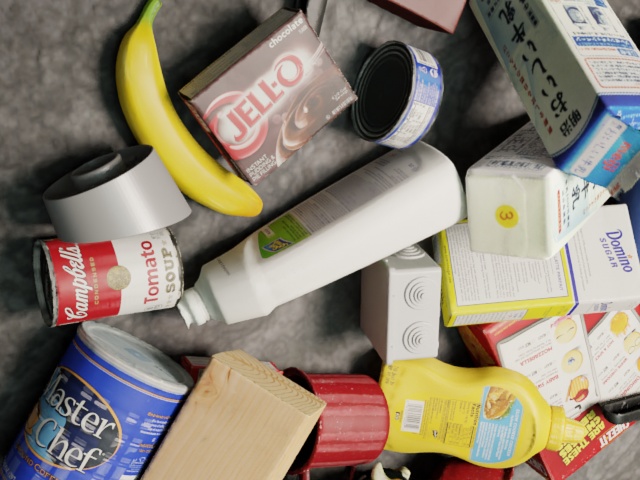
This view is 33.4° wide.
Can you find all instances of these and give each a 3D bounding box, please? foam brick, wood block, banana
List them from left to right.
[{"bbox_3d":[-0.109,-0.086,0.836,0.069,0.037,0.197,-32,118,-13],"label":"banana"},{"bbox_3d":[-0.090,0.200,0.857,0.091,0.090,0.206,30,93,10],"label":"wood block"},{"bbox_3d":[0.078,-0.211,0.880,0.078,0.051,0.053,20,96,-31],"label":"foam brick"}]

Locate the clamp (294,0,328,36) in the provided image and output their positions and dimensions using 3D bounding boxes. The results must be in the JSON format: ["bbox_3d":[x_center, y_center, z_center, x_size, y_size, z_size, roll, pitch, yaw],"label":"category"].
[{"bbox_3d":[-0.003,-0.231,0.842,0.210,0.036,0.164,-41,123,-6],"label":"clamp"}]

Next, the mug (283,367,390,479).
[{"bbox_3d":[0.008,0.172,0.947,0.081,0.093,0.117,5,82,-33],"label":"mug"}]

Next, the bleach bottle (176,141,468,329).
[{"bbox_3d":[-0.006,0.001,0.893,0.250,0.103,0.068,-27,113,-10],"label":"bleach bottle"}]

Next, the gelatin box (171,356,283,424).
[{"bbox_3d":[-0.083,0.141,0.930,0.089,0.030,0.073,6,102,-27],"label":"gelatin box"}]

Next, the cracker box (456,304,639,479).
[{"bbox_3d":[0.241,0.111,1.058,0.164,0.072,0.213,-35,119,-12],"label":"cracker box"}]

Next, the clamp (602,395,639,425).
[{"bbox_3d":[0.358,0.141,1.064,0.171,0.039,0.120,19,103,-38],"label":"clamp"}]

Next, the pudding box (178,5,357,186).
[{"bbox_3d":[-0.040,-0.112,0.829,0.113,0.039,0.090,-42,123,-9],"label":"pudding box"}]

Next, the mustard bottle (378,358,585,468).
[{"bbox_3d":[0.146,0.161,0.981,0.191,0.058,0.096,10,110,5],"label":"mustard bottle"}]

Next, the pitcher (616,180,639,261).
[{"bbox_3d":[0.354,-0.083,1.012,0.149,0.145,0.243,3,108,-28],"label":"pitcher"}]

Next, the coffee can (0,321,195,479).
[{"bbox_3d":[-0.178,0.149,0.842,0.102,0.103,0.140,29,93,-31],"label":"coffee can"}]

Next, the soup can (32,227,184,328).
[{"bbox_3d":[-0.165,0.027,0.829,0.102,0.069,0.068,-8,110,-25],"label":"soup can"}]

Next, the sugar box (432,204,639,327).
[{"bbox_3d":[0.195,0.023,0.964,0.176,0.048,0.093,-4,69,-5],"label":"sugar box"}]

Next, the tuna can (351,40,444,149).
[{"bbox_3d":[0.064,-0.119,0.884,0.033,0.086,0.086,13,100,-32],"label":"tuna can"}]

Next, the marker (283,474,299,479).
[{"bbox_3d":[-0.032,0.253,0.998,0.020,0.020,0.121,-1,107,-26],"label":"marker"}]

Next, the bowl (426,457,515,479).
[{"bbox_3d":[0.120,0.263,1.023,0.055,0.162,0.162,34,90,4],"label":"bowl"}]
